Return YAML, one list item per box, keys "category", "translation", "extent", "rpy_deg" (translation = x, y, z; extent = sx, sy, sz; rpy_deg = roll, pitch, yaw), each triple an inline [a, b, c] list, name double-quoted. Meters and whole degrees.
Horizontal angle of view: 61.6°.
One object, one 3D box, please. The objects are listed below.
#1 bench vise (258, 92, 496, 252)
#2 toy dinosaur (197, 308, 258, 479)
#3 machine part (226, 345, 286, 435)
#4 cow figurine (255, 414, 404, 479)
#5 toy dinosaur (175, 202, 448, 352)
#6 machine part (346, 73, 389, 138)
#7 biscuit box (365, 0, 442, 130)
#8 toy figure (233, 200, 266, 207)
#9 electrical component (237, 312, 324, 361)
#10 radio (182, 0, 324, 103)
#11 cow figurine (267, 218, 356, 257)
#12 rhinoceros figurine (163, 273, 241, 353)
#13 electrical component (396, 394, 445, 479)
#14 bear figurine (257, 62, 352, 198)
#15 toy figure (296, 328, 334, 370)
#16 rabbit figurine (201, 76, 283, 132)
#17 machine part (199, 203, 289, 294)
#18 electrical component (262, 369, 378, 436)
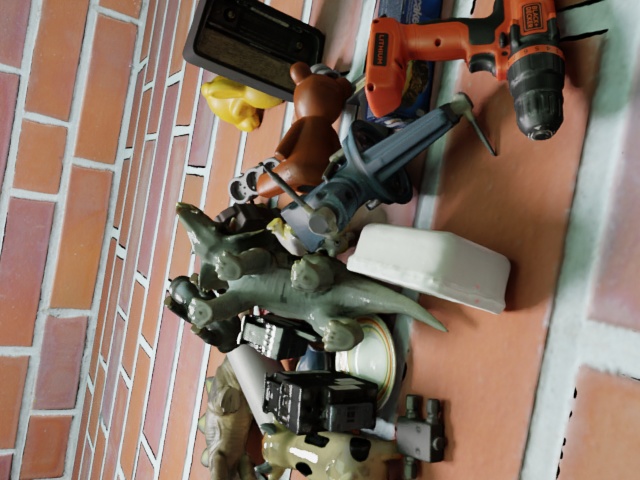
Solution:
- category: "bench vise"
  translation: [0.068, -0.088, 0.628]
  extent: [0.241, 0.223, 0.129]
  rpy_deg: [-33, 88, 29]
- category: "toy dinosaur"
  translation: [-0.158, 0.289, 0.973]
  extent: [0.199, 0.105, 0.471]
  rpy_deg: [-16, 57, 62]
- category: "machine part"
  translation: [-0.091, 0.224, 0.867]
  extent: [0.243, 0.079, 0.079]
  rpy_deg: [56, 130, 32]
- category: "cow figurine"
  translation: [0.002, 0.275, 0.683]
  extent: [0.195, 0.127, 0.085]
  rpy_deg: [-8, 73, 56]
- category: "toy dinosaur"
  translation: [-0.028, 0.058, 0.718]
  extent: [0.405, 0.192, 0.131]
  rpy_deg: [15, 106, 16]
- category: "machine part"
  translation: [0.074, -0.188, 0.773]
  extent: [0.084, 0.039, 0.139]
  rpy_deg: [-28, 57, 44]
- category: "biscuit box"
  translation: [0.111, -0.252, 0.704]
  extent: [0.063, 0.059, 0.202]
  rpy_deg: [4, 86, 61]
- category: "toy figure"
  translation: [-0.126, -0.025, 1.026]
  extent: [0.180, 0.089, 0.082]
  rpy_deg: [-137, 45, -65]
- category: "electrical component"
  translation: [-0.045, 0.136, 0.742]
  extent: [0.119, 0.074, 0.047]
  rpy_deg: [15, 94, 28]
- category: "radio"
  translation: [-0.109, -0.336, 0.934]
  extent: [0.073, 0.229, 0.131]
  rpy_deg: [13, 89, 59]
- category: "cow figurine"
  translation: [-0.002, -0.001, 0.809]
  extent: [0.068, 0.098, 0.167]
  rpy_deg: [-45, 26, -20]
- category: "rhinoceros figurine"
  translation: [-0.190, 0.109, 0.875]
  extent: [0.191, 0.112, 0.073]
  rpy_deg: [30, 77, 43]
- category: "electrical component"
  translation: [0.114, 0.225, 0.608]
  extent: [0.063, 0.021, 0.094]
  rpy_deg: [-10, 73, 58]
- category: "bear figurine"
  translation: [-0.021, -0.164, 0.847]
  extent: [0.132, 0.120, 0.196]
  rpy_deg: [-26, 58, 59]
- category: "toy figure"
  translation: [-0.002, 0.164, 0.785]
  extent: [0.064, 0.057, 0.154]
  rpy_deg: [13, 89, 16]
- category: "rabbit figurine"
  translation: [-0.151, -0.308, 1.098]
  extent: [0.173, 0.162, 0.122]
  rpy_deg: [11, 79, 42]
- category: "machine part"
  translation: [-0.114, 0.023, 0.908]
  extent: [0.056, 0.179, 0.179]
  rpy_deg: [53, 127, 50]
- category: "electrical component"
  translation: [0.004, 0.200, 0.668]
  extent: [0.134, 0.115, 0.058]
  rpy_deg: [-2, 85, 61]
